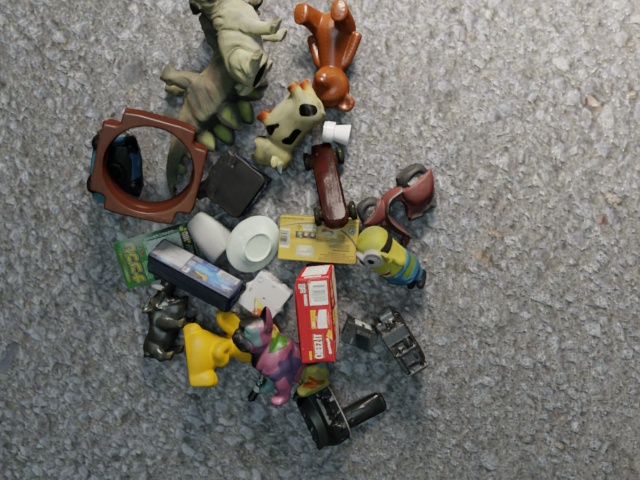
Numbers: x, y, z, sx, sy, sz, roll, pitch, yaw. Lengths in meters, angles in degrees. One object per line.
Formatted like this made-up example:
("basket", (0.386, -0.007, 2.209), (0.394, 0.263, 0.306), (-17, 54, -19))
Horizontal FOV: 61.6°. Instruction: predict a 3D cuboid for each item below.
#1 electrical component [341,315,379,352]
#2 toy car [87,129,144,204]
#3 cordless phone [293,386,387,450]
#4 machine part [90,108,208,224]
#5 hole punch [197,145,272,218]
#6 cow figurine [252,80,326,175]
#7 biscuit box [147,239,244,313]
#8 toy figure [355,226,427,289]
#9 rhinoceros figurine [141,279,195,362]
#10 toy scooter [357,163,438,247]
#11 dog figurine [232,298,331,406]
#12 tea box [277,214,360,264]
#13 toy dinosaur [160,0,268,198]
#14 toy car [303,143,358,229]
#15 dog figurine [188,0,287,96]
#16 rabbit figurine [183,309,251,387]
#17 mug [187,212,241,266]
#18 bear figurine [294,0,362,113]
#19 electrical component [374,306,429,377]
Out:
("electrical component", (0.086, 0.203, 1.145), (0.075, 0.119, 0.047), (21, 96, -2))
("toy car", (-0.430, -0.159, 1.136), (0.109, 0.103, 0.161), (1, 107, -14))
("cordless phone", (0.048, 0.364, 1.193), (0.184, 0.089, 0.146), (-25, 93, -7))
("machine part", (-0.335, -0.145, 1.061), (0.201, 0.087, 0.200), (12, 107, -18))
("hole punch", (-0.176, -0.118, 1.142), (0.116, 0.092, 0.142), (39, 101, 5))
("cow figurine", (-0.068, -0.222, 1.113), (0.195, 0.085, 0.127), (-37, 87, 30))
("biscuit box", (-0.264, 0.076, 1.139), (0.203, 0.059, 0.062), (28, 137, 6))
("toy figure", (0.148, 0.040, 1.128), (0.180, 0.089, 0.082), (29, 135, -30))
("rhinoceros figurine", (-0.341, 0.173, 1.188), (0.112, 0.073, 0.190), (16, 98, 12))
("toy scooter", (0.179, -0.066, 1.137), (0.184, 0.075, 0.135), (-37, 102, 2))
("dog figurine", (-0.081, 0.223, 1.127), (0.191, 0.109, 0.219), (-16, 106, -19))
("tea box", (-0.002, -0.003, 1.153), (0.170, 0.068, 0.098), (5, 96, 1))
("toy dinosaur", (-0.230, -0.299, 1.119), (0.198, 0.105, 0.471), (33, 101, -5))
("toy car", (0.019, -0.113, 1.126), (0.089, 0.053, 0.202), (-14, 64, 3))
("dog figurine", (-0.181, -0.391, 1.027), (0.191, 0.121, 0.172), (27, 87, 1))
("rabbit figurine", (-0.209, 0.230, 1.178), (0.173, 0.122, 0.162), (-2, 86, -11))
("mug", (-0.226, -0.018, 1.157), (0.107, 0.081, 0.109), (43, 98, 5))
("bear figurine", (0.013, -0.364, 1.092), (0.120, 0.132, 0.195), (9, 92, 24))
("electrical component", (0.169, 0.210, 1.144), (0.058, 0.115, 0.134), (-32, 95, 3))
